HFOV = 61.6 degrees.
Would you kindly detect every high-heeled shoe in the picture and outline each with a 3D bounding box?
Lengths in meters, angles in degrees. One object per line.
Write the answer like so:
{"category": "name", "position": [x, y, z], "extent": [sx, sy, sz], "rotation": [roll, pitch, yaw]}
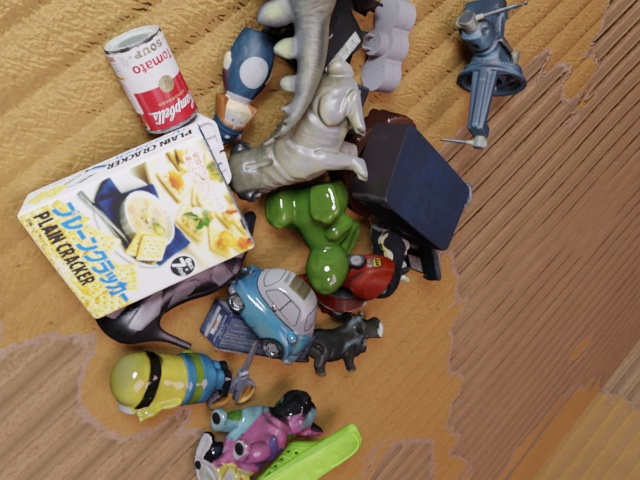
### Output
{"category": "high-heeled shoe", "position": [-0.199, 0.039, 0.754], "extent": [0.145, 0.086, 0.248], "rotation": [32, 71, -17]}

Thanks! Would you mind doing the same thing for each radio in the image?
{"category": "radio", "position": [0.152, -0.079, 0.874], "extent": [0.229, 0.073, 0.131], "rotation": [31, 77, -45]}

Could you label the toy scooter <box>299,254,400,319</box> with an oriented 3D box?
{"category": "toy scooter", "position": [0.039, 0.072, 0.930], "extent": [0.135, 0.075, 0.184], "rotation": [29, 133, -27]}

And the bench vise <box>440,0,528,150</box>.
{"category": "bench vise", "position": [0.289, -0.283, 0.935], "extent": [0.223, 0.129, 0.240], "rotation": [20, 80, -64]}

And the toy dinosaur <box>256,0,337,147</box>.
{"category": "toy dinosaur", "position": [-0.010, -0.347, 0.620], "extent": [0.199, 0.105, 0.470], "rotation": [-4, 95, -15]}

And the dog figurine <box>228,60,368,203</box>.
{"category": "dog figurine", "position": [-0.041, -0.144, 0.721], "extent": [0.191, 0.121, 0.172], "rotation": [-7, 108, -3]}

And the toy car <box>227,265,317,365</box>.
{"category": "toy car", "position": [-0.058, 0.098, 0.816], "extent": [0.103, 0.109, 0.161], "rotation": [-35, 98, 24]}

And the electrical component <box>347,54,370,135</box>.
{"category": "electrical component", "position": [0.033, -0.224, 0.808], "extent": [0.075, 0.048, 0.119], "rotation": [7, 110, -44]}

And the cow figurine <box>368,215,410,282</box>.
{"category": "cow figurine", "position": [0.132, 0.030, 0.990], "extent": [0.068, 0.098, 0.167], "rotation": [-8, 128, 11]}

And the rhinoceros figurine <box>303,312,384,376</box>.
{"category": "rhinoceros figurine", "position": [0.042, 0.190, 1.030], "extent": [0.190, 0.073, 0.112], "rotation": [-6, 112, -41]}

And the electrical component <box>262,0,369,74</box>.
{"category": "electrical component", "position": [-0.009, -0.290, 0.727], "extent": [0.115, 0.058, 0.134], "rotation": [-52, 135, -9]}

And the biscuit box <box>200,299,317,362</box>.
{"category": "biscuit box", "position": [-0.097, 0.155, 0.892], "extent": [0.202, 0.059, 0.062], "rotation": [24, 94, -45]}

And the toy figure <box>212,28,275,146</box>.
{"category": "toy figure", "position": [-0.105, -0.194, 0.699], "extent": [0.064, 0.058, 0.154], "rotation": [20, 103, -6]}

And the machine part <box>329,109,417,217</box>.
{"category": "machine part", "position": [0.092, -0.130, 0.907], "extent": [0.179, 0.056, 0.179], "rotation": [-21, 126, -31]}

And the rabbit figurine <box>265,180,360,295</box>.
{"category": "rabbit figurine", "position": [-0.002, -0.003, 0.842], "extent": [0.159, 0.121, 0.170], "rotation": [-27, 109, -71]}

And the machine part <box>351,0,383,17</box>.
{"category": "machine part", "position": [0.046, -0.379, 0.743], "extent": [0.084, 0.039, 0.138], "rotation": [-50, 134, -20]}

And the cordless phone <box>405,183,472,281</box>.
{"category": "cordless phone", "position": [0.250, -0.022, 1.088], "extent": [0.184, 0.089, 0.146], "rotation": [-41, 133, -23]}

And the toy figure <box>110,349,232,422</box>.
{"category": "toy figure", "position": [-0.219, 0.204, 0.799], "extent": [0.180, 0.082, 0.089], "rotation": [2, 96, -36]}

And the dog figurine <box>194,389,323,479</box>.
{"category": "dog figurine", "position": [-0.098, 0.360, 0.972], "extent": [0.219, 0.109, 0.191], "rotation": [4, 115, -48]}
